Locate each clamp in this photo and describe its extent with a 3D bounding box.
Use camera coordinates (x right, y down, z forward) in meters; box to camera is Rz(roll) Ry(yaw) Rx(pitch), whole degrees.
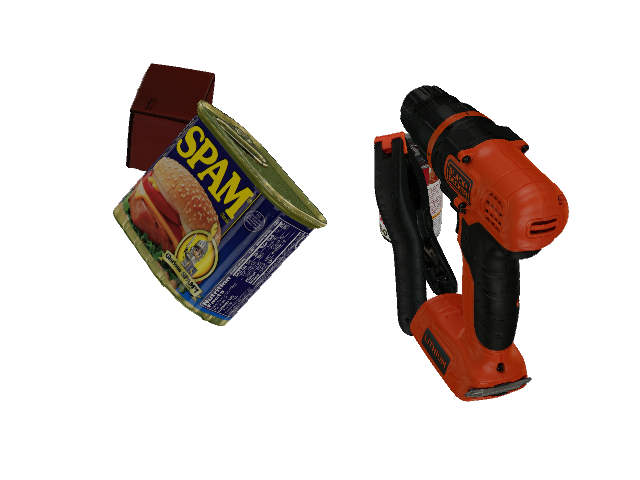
[{"bbox_3d":[0.076,-0.004,0.922,0.039,0.171,0.120,-14,18,20],"label":"clamp"}]

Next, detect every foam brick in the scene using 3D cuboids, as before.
[{"bbox_3d":[-0.114,-0.093,0.816,0.053,0.051,0.078,10,37,-1],"label":"foam brick"}]

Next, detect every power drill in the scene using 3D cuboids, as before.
[{"bbox_3d":[0.100,0.002,0.743,0.057,0.188,0.184,-11,34,-15],"label":"power drill"}]

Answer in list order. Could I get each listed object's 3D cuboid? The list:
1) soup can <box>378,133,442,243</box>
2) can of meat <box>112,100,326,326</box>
[{"bbox_3d":[0.095,-0.053,1.130,0.068,0.102,0.068,-2,36,1],"label":"soup can"},{"bbox_3d":[-0.060,-0.015,0.604,0.102,0.084,0.057,50,12,35],"label":"can of meat"}]
